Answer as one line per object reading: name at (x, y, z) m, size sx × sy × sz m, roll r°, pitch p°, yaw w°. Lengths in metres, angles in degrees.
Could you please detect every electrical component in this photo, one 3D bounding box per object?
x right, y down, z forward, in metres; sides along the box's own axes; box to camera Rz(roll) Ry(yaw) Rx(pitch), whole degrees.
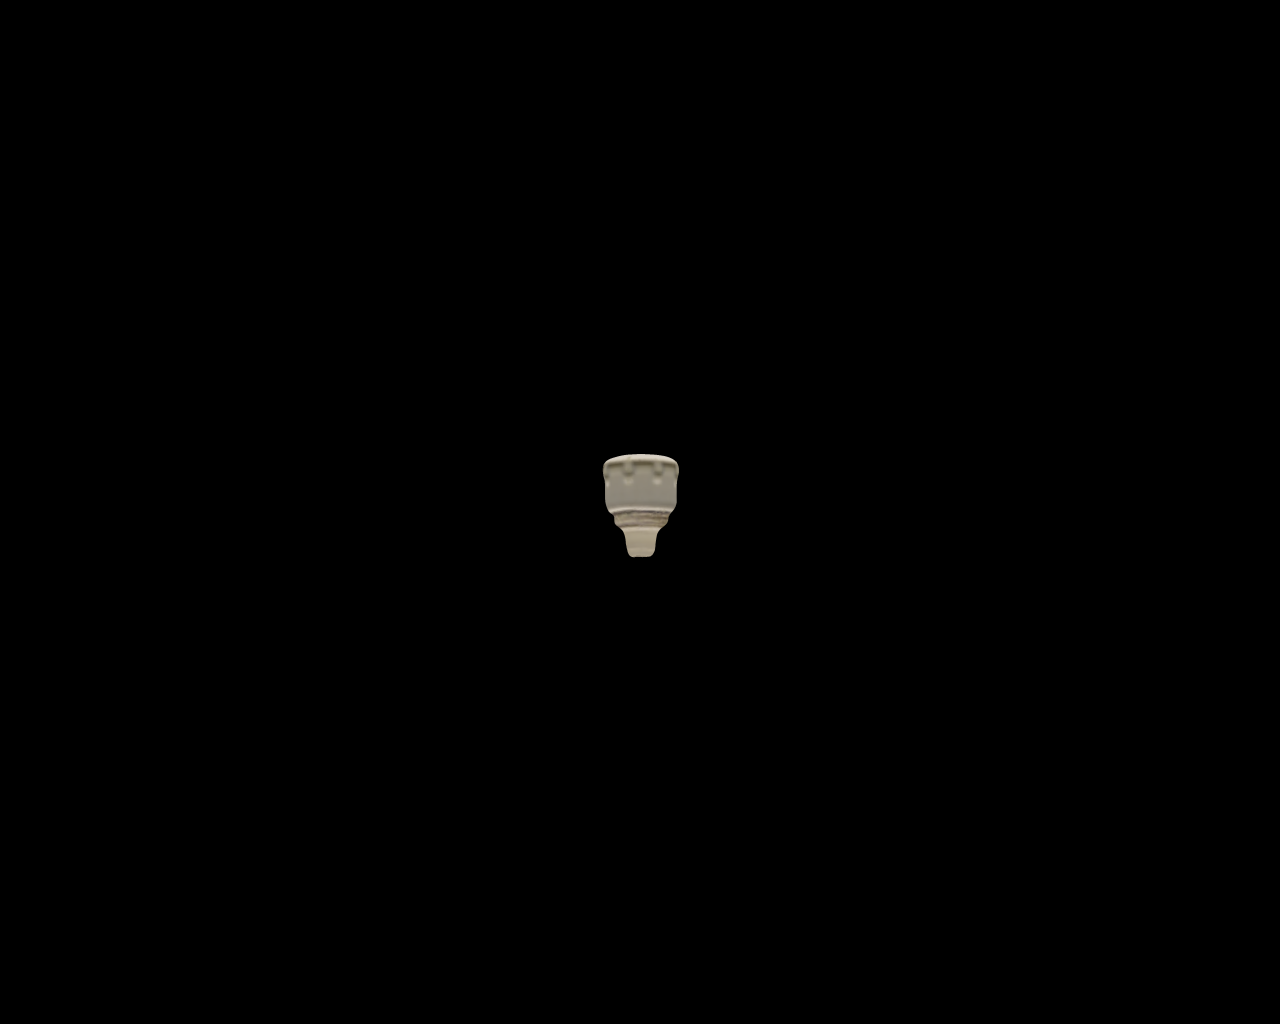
electrical component at (0.001, -0.003, 0.650) m, size 0.048 × 0.062 × 0.048 m, roll 0°, pitch -5°, yaw 0°
